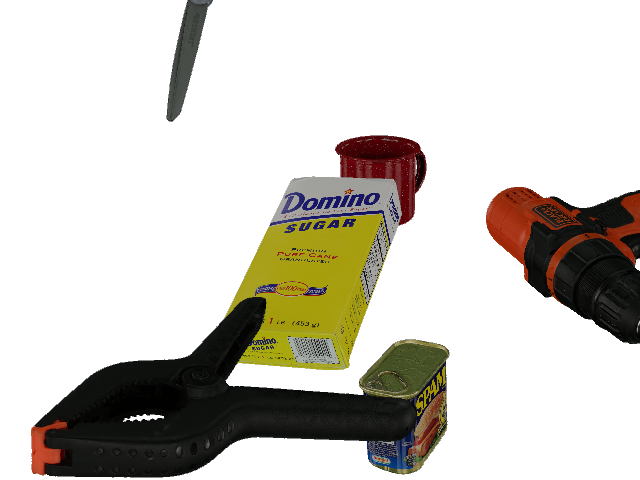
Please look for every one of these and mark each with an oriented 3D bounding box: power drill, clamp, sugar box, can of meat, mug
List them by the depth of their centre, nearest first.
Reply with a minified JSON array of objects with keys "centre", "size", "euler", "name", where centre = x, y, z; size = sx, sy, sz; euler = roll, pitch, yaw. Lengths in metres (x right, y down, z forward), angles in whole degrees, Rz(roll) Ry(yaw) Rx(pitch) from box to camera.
[{"centre":[-0.072,0.088,0.624],"size":[0.209,0.036,0.165],"euler":[-9,27,-30],"name":"clamp"},{"centre":[0.231,0.001,0.731],"size":[0.187,0.057,0.185],"euler":[-10,29,-18],"name":"power drill"},{"centre":[-0.003,0.020,0.825],"size":[0.093,0.048,0.176],"euler":[2,45,20],"name":"sugar box"},{"centre":[0.079,0.151,0.975],"size":[0.058,0.084,0.101],"euler":[8,25,27],"name":"can of meat"},{"centre":[0.073,-0.067,1.185],"size":[0.117,0.081,0.093],"euler":[-20,28,-38],"name":"mug"}]

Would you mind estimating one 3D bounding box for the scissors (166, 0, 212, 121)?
[{"centre":[-0.064,-0.180,0.742],"size":[0.096,0.202,0.016],"euler":[-4,-13,-6],"name":"scissors"}]
